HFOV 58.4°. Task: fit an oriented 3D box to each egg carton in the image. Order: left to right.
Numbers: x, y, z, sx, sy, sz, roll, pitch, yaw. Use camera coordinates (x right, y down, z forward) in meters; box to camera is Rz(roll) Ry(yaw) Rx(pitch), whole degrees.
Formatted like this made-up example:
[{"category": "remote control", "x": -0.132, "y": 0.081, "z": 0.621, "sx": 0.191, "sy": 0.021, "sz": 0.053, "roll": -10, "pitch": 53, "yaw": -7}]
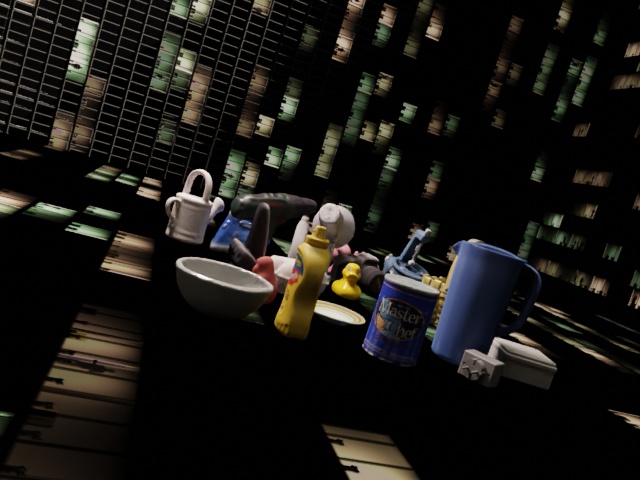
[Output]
[{"category": "egg carton", "x": -0.058, "y": 0.085, "z": 1.315, "sx": 0.151, "sy": 0.069, "sz": 0.107, "roll": 11, "pitch": 9, "yaw": -45}]

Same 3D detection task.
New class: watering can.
[{"category": "watering can", "x": -0.336, "y": -0.094, "z": 1.541, "sx": 0.100, "sy": 0.194, "sz": 0.173, "roll": 19, "pitch": 6, "yaw": 15}]

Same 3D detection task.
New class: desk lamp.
[{"category": "desk lamp", "x": 0.014, "y": 0.006, "z": 1.543, "sx": 0.117, "sy": 0.213, "sz": 0.203, "roll": 18, "pitch": 6, "yaw": 9}]

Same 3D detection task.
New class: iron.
[{"category": "iron", "x": -0.222, "y": -0.040, "z": 1.623, "sx": 0.118, "sy": 0.141, "sz": 0.259, "roll": 19, "pitch": 7, "yaw": 17}]

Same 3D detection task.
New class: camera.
[{"category": "camera", "x": 0.122, "y": 0.091, "z": 1.609, "sx": 0.143, "sy": 0.101, "sz": 0.136, "roll": 14, "pitch": 7, "yaw": -27}]

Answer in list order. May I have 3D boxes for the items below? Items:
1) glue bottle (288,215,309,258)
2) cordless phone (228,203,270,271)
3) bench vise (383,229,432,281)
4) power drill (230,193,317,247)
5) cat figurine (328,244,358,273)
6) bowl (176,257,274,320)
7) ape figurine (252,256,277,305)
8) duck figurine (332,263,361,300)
[{"category": "glue bottle", "x": -0.058, "y": -0.014, "z": 1.704, "sx": 0.037, "sy": 0.173, "sz": 0.078, "roll": 17, "pitch": 6, "yaw": -4}, {"category": "cordless phone", "x": -0.143, "y": 0.006, "z": 1.239, "sx": 0.094, "sy": 0.185, "sz": 0.147, "roll": 15, "pitch": 7, "yaw": -23}, {"category": "bench vise", "x": 0.247, "y": 0.059, "z": 1.687, "sx": 0.122, "sy": 0.220, "sz": 0.206, "roll": 12, "pitch": 8, "yaw": -41}, {"category": "power drill", "x": -0.124, "y": -0.020, "z": 1.409, "sx": 0.230, "sy": 0.208, "sz": 0.075, "roll": 12, "pitch": 8, "yaw": -39}, {"category": "cat figurine", "x": 0.072, "y": 0.053, "z": 1.726, "sx": 0.067, "sy": 0.118, "sz": 0.128, "roll": 23, "pitch": 8, "yaw": 42}, {"category": "bowl", "x": -0.167, "y": 0.089, "z": 0.957, "sx": 0.167, "sy": 0.075, "sz": 0.167, "roll": 17, "pitch": 6, "yaw": -2}, {"category": "ape figurine", "x": -0.115, "y": 0.076, "z": 1.132, "sx": 0.076, "sy": 0.092, "sz": 0.078, "roll": 21, "pitch": 7, "yaw": 27}, {"category": "duck figurine", "x": 0.076, "y": 0.101, "z": 1.469, "sx": 0.077, "sy": 0.086, "sz": 0.104, "roll": 17, "pitch": 6, "yaw": -4}]
